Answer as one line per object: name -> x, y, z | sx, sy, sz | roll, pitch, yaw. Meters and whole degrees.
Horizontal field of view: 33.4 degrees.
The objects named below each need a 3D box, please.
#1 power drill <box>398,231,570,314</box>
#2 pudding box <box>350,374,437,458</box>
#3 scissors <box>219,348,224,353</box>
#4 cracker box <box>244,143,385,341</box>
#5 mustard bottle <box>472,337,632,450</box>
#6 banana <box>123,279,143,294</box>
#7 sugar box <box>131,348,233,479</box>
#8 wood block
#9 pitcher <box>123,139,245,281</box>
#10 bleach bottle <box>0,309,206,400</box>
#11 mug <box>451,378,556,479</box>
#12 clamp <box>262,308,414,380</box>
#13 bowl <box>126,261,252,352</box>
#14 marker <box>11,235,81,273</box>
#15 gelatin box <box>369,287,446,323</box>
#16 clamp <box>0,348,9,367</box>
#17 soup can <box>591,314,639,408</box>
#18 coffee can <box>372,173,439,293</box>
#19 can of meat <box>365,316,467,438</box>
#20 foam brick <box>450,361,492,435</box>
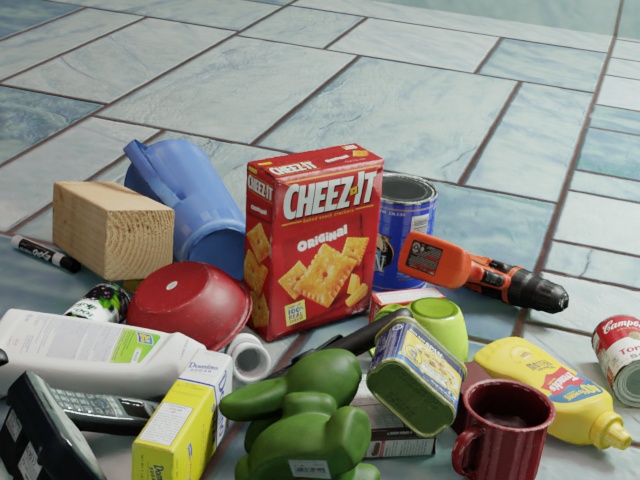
power drill -> 0.204, 0.046, 1.362 | 0.185, 0.057, 0.187 | 17, -1, 43
pudding box -> 0.067, 0.185, 1.139 | 0.090, 0.039, 0.113 | -1, 24, -14
scissors -> -0.129, 0.146, 1.215 | 0.096, 0.016, 0.202 | -4, 27, -17
cracker box -> -0.009, 0.002, 1.308 | 0.163, 0.214, 0.072 | -13, 30, -34
mustard bottle -> 0.261, 0.174, 1.172 | 0.096, 0.058, 0.192 | -8, 28, -37
banana -> -0.160, 0.072, 1.325 | 0.198, 0.037, 0.069 | 17, 13, 40
sugar box -> -0.130, 0.188, 1.033 | 0.048, 0.093, 0.176 | 11, 26, 12
wood block -> -0.274, -0.016, 1.393 | 0.090, 0.090, 0.206 | -3, 14, -32
pitcher -> -0.181, -0.039, 1.457 | 0.149, 0.145, 0.243 | -3, 29, -25
bleach bottle -> -0.225, 0.135, 1.147 | 0.251, 0.068, 0.102 | 7, 40, 4
mug -> 0.176, 0.201, 1.070 | 0.117, 0.081, 0.093 | -17, 33, -39
clamp -> -0.011, 0.140, 1.177 | 0.209, 0.036, 0.165 | -27, -3, -25
bowl -> -0.163, 0.074, 1.243 | 0.162, 0.055, 0.162 | -13, 35, 9
marker -> -0.368, 0.019, 1.439 | 0.121, 0.020, 0.020 | 19, 29, 29
gelatin box -> 0.103, 0.098, 1.289 | 0.089, 0.073, 0.030 | -5, 28, -21
clamp -> -0.355, 0.133, 1.076 | 0.039, 0.120, 0.172 | 12, 19, -40
soup can -> 0.363, 0.141, 1.250 | 0.068, 0.068, 0.102 | 4, 26, -2
coffee can -> 0.100, -0.006, 1.431 | 0.103, 0.140, 0.103 | 4, 25, -2
can of meat -> 0.098, 0.140, 1.087 | 0.102, 0.058, 0.083 | 42, 27, -8
foam brick -> 0.164, 0.175, 1.159 | 0.051, 0.053, 0.078 | -6, 28, -22
